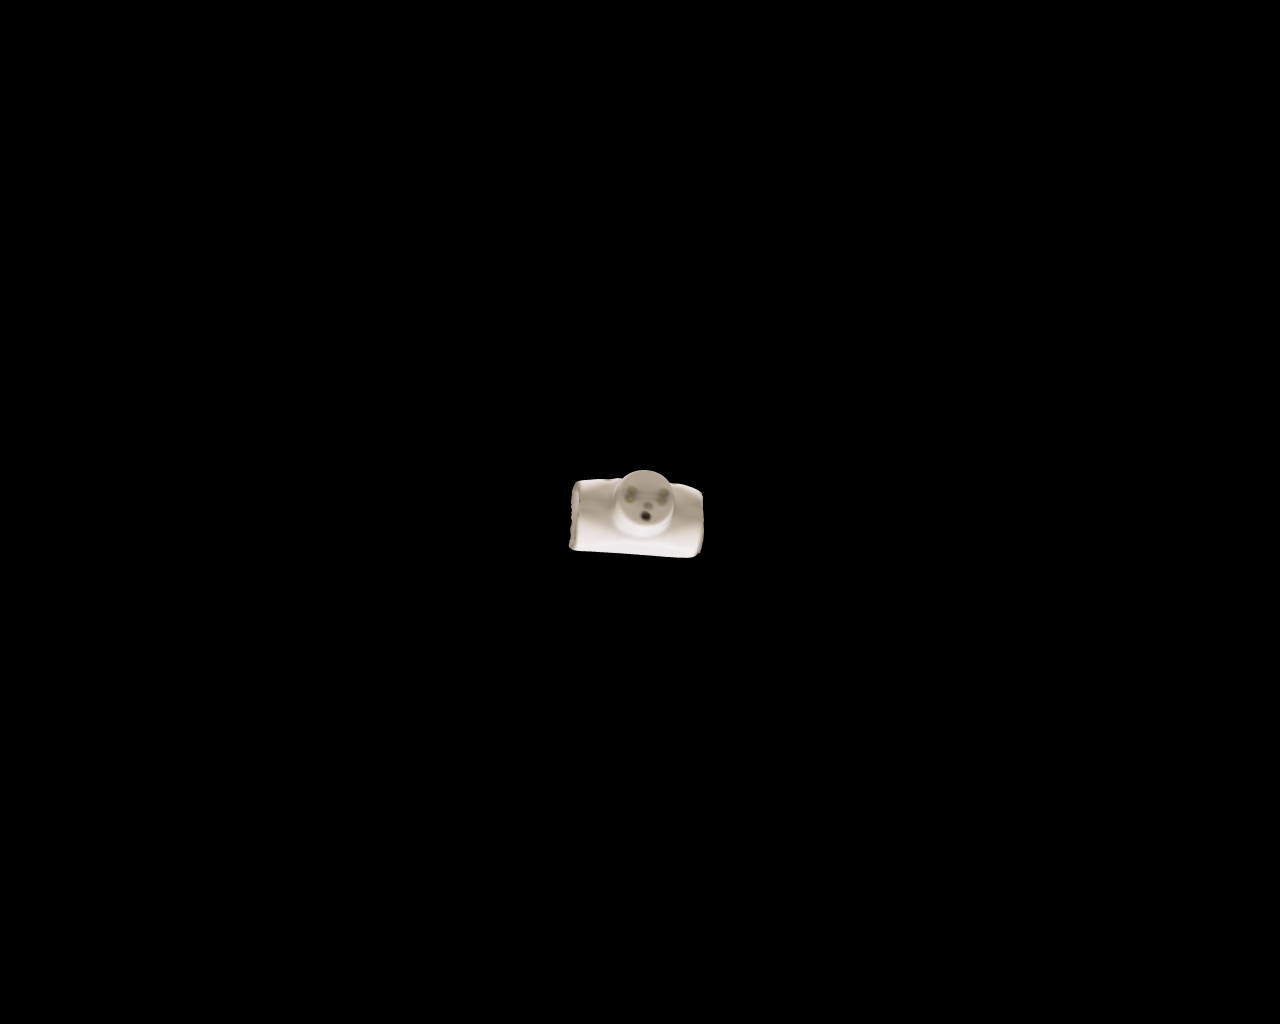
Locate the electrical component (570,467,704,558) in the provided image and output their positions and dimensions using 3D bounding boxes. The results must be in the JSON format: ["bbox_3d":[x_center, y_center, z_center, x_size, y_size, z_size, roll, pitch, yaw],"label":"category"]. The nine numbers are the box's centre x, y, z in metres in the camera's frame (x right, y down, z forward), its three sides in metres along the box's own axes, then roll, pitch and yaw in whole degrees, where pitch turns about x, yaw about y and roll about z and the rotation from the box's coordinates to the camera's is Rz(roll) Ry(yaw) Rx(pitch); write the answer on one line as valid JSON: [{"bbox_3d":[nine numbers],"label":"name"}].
[{"bbox_3d":[0.001,-0.003,0.650,0.077,0.044,0.079,4,-23,-9],"label":"electrical component"}]
